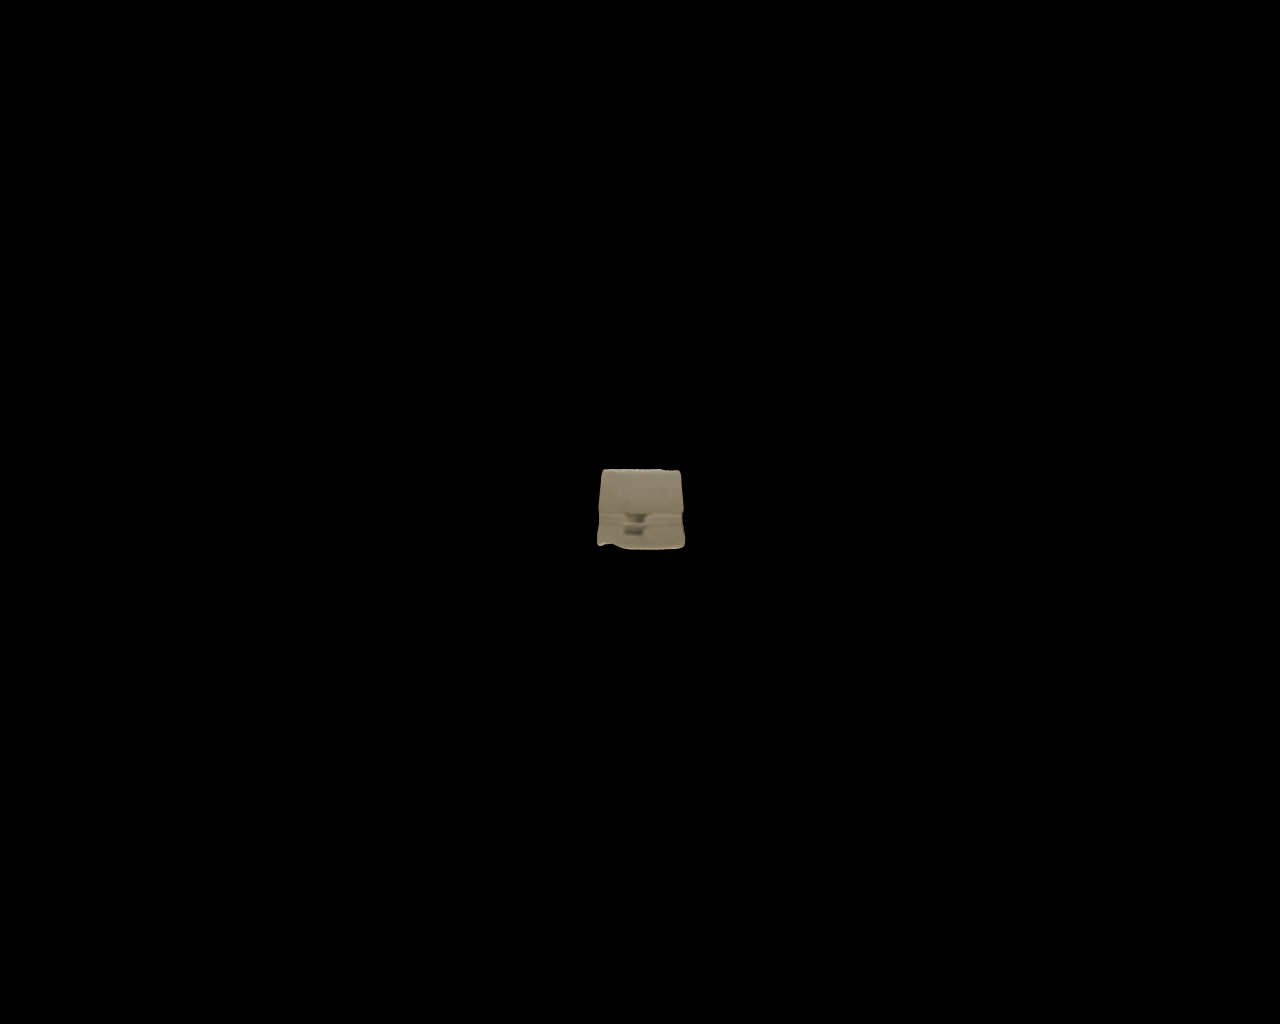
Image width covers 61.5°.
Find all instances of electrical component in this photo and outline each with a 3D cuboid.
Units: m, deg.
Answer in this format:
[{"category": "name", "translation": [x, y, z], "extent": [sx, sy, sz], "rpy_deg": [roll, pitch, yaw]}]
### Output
[{"category": "electrical component", "translation": [0.001, -0.003, 0.650], "extent": [0.055, 0.047, 0.055], "rpy_deg": [0, 3, 0]}]
